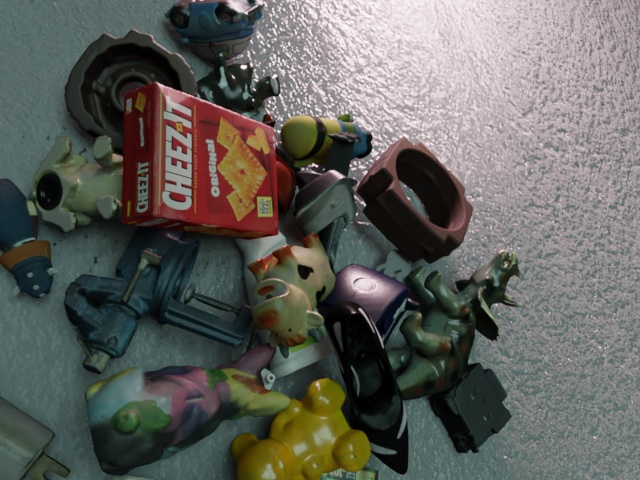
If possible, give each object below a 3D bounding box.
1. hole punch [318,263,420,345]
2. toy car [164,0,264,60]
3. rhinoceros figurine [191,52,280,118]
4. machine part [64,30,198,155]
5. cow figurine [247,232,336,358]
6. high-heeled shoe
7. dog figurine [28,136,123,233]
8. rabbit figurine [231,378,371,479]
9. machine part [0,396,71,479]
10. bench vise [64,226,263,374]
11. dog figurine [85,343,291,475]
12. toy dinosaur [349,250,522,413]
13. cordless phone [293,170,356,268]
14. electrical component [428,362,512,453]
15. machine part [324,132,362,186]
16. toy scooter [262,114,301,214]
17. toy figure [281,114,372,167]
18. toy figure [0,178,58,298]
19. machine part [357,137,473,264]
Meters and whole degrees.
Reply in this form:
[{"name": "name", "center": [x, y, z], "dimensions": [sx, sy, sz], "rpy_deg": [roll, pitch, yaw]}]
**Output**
[{"name": "hole punch", "center": [0.066, 0.093, 0.827], "dimensions": [0.116, 0.142, 0.092], "rpy_deg": [-56, 148, -21]}, {"name": "toy car", "center": [-0.167, -0.354, 0.896], "dimensions": [0.109, 0.162, 0.102], "rpy_deg": [-55, 147, -41]}, {"name": "rhinoceros figurine", "center": [-0.149, -0.244, 0.885], "dimensions": [0.190, 0.073, 0.112], "rpy_deg": [-29, 86, -36]}, {"name": "machine part", "center": [-0.267, -0.206, 0.773], "dimensions": [0.179, 0.056, 0.179], "rpy_deg": [1, 87, -10]}, {"name": "cow figurine", "center": [-0.035, 0.071, 0.714], "dimensions": [0.127, 0.085, 0.195], "rpy_deg": [59, 22, 0]}, {"name": "high-heeled shoe", "center": [0.076, 0.198, 0.716], "dimensions": [0.086, 0.145, 0.248], "rpy_deg": [-25, 80, -14]}, {"name": "dog figurine", "center": [-0.271, -0.067, 0.744], "dimensions": [0.190, 0.173, 0.121], "rpy_deg": [3, 92, -68]}, {"name": "rabbit figurine", "center": [-0.047, 0.268, 0.691], "dimensions": [0.173, 0.162, 0.122], "rpy_deg": [-15, 80, -57]}, {"name": "machine part", "center": [-0.378, 0.193, 0.570], "dimensions": [0.243, 0.079, 0.079], "rpy_deg": [39, 56, -12]}, {"name": "bench vise", "center": [-0.189, 0.085, 0.692], "dimensions": [0.241, 0.128, 0.224], "rpy_deg": [21, 45, -5]}, {"name": "dog figurine", "center": [-0.147, 0.191, 0.647], "dimensions": [0.219, 0.191, 0.108], "rpy_deg": [-16, 72, -14]}, {"name": "toy dinosaur", "center": [0.202, 0.174, 0.909], "dimensions": [0.192, 0.131, 0.405], "rpy_deg": [43, 62, -8]}, {"name": "cordless phone", "center": [-0.001, -0.003, 0.840], "dimensions": [0.089, 0.146, 0.184], "rpy_deg": [5, 67, 12]}, {"name": "electrical component", "center": [0.266, 0.283, 0.934], "dimensions": [0.134, 0.058, 0.115], "rpy_deg": [-31, 90, -35]}, {"name": "machine part", "center": [0.034, -0.120, 0.920], "dimensions": [0.084, 0.138, 0.039], "rpy_deg": [-20, 46, -32]}, {"name": "toy scooter", "center": [-0.095, -0.132, 0.870], "dimensions": [0.184, 0.075, 0.135], "rpy_deg": [45, 62, -4]}, {"name": "toy figure", "center": [0.014, -0.180, 0.948], "dimensions": [0.180, 0.089, 0.082], "rpy_deg": [-2, 64, -29]}, {"name": "toy figure", "center": [-0.371, 0.000, 0.664], "dimensions": [0.154, 0.064, 0.058], "rpy_deg": [64, 17, 0]}, {"name": "machine part", "center": [0.174, -0.072, 0.980], "dimensions": [0.201, 0.087, 0.201], "rpy_deg": [43, 41, -7]}]
